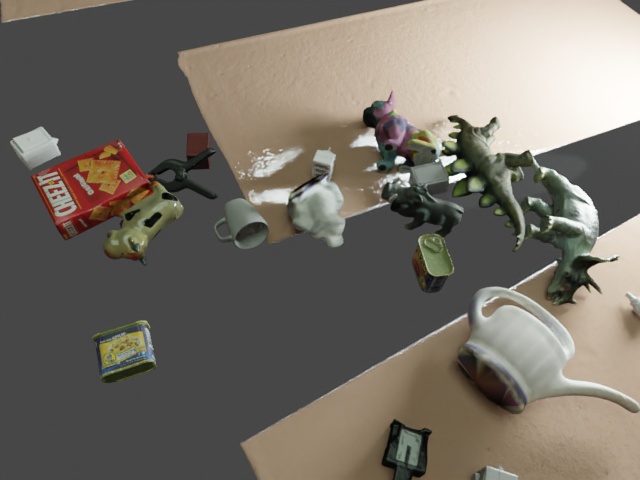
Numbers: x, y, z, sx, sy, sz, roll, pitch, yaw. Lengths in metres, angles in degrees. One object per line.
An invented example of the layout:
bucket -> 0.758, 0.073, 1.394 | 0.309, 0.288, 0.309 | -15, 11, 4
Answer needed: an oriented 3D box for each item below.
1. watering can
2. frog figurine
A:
watering can -> 0.409, 0.241, 0.976 | 0.227, 0.101, 0.352 | -34, 64, -23
frog figurine -> 0.004, -0.059, 1.172 | 0.139, 0.121, 0.158 | -38, 102, -35
